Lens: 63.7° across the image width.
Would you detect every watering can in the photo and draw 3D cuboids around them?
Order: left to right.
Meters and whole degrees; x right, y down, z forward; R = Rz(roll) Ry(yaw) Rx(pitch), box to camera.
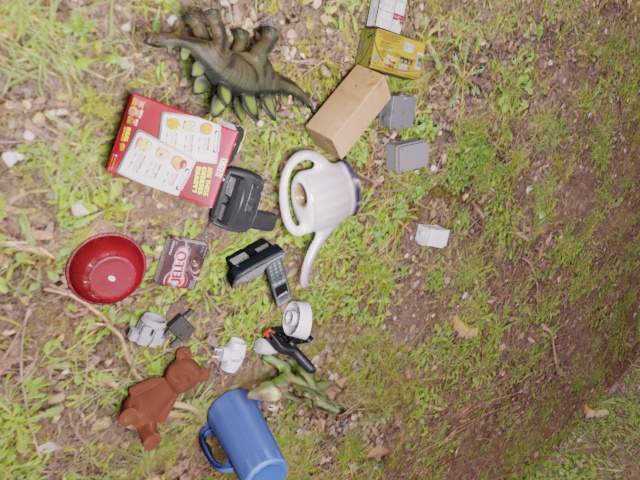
[{"bbox_3d":[0.004,-0.065,1.294,0.226,0.105,0.342,-21,115,-29],"label":"watering can"}]

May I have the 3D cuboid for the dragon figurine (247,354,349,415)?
[{"bbox_3d":[-0.026,0.405,1.351,0.407,0.244,0.122,20,90,-36],"label":"dragon figurine"}]
